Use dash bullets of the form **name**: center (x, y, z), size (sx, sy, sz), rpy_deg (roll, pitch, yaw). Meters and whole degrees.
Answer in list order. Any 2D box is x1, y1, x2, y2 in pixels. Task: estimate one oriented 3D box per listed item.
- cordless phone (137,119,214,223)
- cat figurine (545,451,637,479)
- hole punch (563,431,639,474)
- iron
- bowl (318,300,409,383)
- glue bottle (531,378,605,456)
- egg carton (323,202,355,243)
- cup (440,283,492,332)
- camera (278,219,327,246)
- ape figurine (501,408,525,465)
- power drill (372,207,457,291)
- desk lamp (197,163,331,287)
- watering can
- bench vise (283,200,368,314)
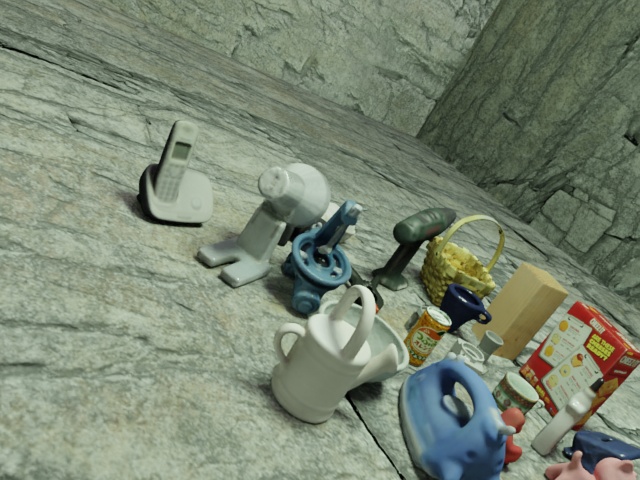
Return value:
- **cordless phone**: center (-0.242, -0.123, 1.049), size (0.094, 0.185, 0.148), rpy_deg (44, 24, 31)
- **cat figurine**: center (0.456, 0.389, 0.939), size (0.128, 0.117, 0.067), rpy_deg (29, 21, -4)
- **hole punch**: center (0.529, 0.394, 1.066), size (0.109, 0.091, 0.100), rpy_deg (12, 27, -40)
- **iron**: center (0.204, 0.252, 0.871), size (0.119, 0.141, 0.258), rpy_deg (23, 22, -21)
- **bowl**: center (0.057, 0.177, 0.933), size (0.168, 0.074, 0.167), rpy_deg (27, 21, -11)
- **glue bottle**: center (0.451, 0.312, 1.028), size (0.037, 0.173, 0.078), rpy_deg (42, 23, 27)
- **egg carton**: center (0.012, -0.046, 1.386), size (0.151, 0.069, 0.107), rpy_deg (7, 32, -48)
- **cup**: center (0.315, 0.167, 1.281), size (0.117, 0.095, 0.092), rpy_deg (39, 22, 20)
- **camera**: center (-0.044, -0.042, 1.256), size (0.136, 0.100, 0.143), rpy_deg (33, 21, 5)
- **ape figurine**: center (0.299, 0.313, 0.933), size (0.076, 0.092, 0.077), rpy_deg (23, 22, -21)
- **power drill**: center (0.218, 0.013, 1.337), size (0.075, 0.208, 0.230), rpy_deg (40, 22, 23)
- **desk lamp**: center (-0.087, -0.040, 1.032), size (0.117, 0.213, 0.204), rpy_deg (36, 21, 14)
- **watering can**: center (0.026, 0.148, 0.788), size (0.173, 0.194, 0.100), rpy_deg (13, 27, -40)
- **bench vise**: center (0.000, 0.001, 1.050), size (0.122, 0.219, 0.207), rpy_deg (18, 24, -31)
